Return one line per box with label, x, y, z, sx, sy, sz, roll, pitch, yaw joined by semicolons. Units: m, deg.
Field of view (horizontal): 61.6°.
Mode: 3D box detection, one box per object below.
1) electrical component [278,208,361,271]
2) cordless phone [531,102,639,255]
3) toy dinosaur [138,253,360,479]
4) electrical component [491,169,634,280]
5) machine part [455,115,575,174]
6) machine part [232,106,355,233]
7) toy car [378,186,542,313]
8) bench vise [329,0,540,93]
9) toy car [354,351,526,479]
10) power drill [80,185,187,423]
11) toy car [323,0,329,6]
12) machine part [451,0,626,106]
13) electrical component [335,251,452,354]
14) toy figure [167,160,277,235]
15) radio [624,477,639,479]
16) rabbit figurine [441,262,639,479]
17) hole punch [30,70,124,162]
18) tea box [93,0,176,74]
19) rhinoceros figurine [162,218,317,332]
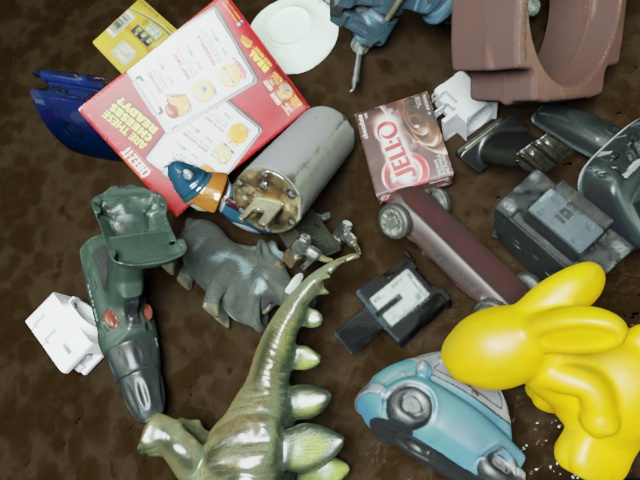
electrical component;-0.002;-0.002;0.596;0.045;0.102;0.078;-42;70;37
cordless phone;0.284;-0.085;0.552;0.146;0.088;0.184;-36;56;-23
toy dinosaur;-0.073;0.231;0.531;0.199;0.105;0.471;11;87;9
electrical component;0.227;-0.003;0.519;0.058;0.134;0.115;-45;67;-1
machine part;0.202;-0.099;0.571;0.084;0.139;0.039;-34;111;-3
machine part;-0.023;-0.083;0.591;0.079;0.079;0.243;12;39;17
toy car;0.146;0.020;0.561;0.089;0.053;0.202;-24;63;-44
bench vise;0.138;-0.283;0.629;0.241;0.223;0.129;8;53;-17
toy car;0.121;0.160;0.512;0.162;0.109;0.103;27;63;11
power drill;-0.201;0.059;0.585;0.086;0.207;0.232;-13;56;-28
toy car;0.086;-0.380;0.719;0.202;0.056;0.074;-35;61;0
machine part;0.225;-0.243;0.547;0.087;0.201;0.201;20;118;50
electrical component;0.075;0.077;0.576;0.119;0.047;0.075;-43;68;-2
toy figure;-0.103;-0.048;0.620;0.154;0.064;0.058;18;73;-17
radio;0.176;0.253;0.449;0.230;0.131;0.073;-13;68;9
rabbit figurine;0.193;0.103;0.447;0.173;0.162;0.122;18;38;-1
hole punch;-0.310;-0.166;0.717;0.142;0.115;0.092;15;85;18
tea box;-0.219;-0.240;0.740;0.098;0.068;0.170;-43;69;-2
rhinoceros figurine;-0.092;0.043;0.620;0.190;0.073;0.112;30;71;22
